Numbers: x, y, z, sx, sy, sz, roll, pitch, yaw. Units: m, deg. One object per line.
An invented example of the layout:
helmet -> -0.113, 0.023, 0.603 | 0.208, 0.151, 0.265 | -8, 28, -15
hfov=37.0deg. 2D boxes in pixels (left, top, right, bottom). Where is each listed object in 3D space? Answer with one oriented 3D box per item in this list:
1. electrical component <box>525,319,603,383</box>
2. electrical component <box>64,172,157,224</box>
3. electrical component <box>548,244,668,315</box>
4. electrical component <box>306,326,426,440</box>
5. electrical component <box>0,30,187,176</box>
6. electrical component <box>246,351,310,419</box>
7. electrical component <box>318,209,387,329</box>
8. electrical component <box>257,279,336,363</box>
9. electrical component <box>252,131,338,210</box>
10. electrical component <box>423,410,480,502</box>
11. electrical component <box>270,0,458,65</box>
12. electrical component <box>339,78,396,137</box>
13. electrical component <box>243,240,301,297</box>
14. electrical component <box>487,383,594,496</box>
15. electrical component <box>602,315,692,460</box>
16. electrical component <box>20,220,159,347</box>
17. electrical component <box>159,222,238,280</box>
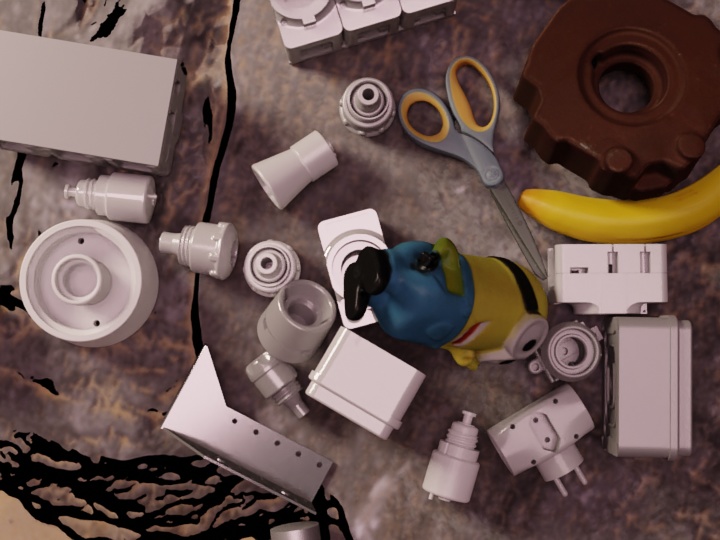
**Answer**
electrical component -> 0.170, 0.066, 0.880 | 0.066, 0.055, 0.048 | -28, 87, -2
electrical component -> -0.206, -0.061, 0.894 | 0.078, 0.040, 0.040 | 6, 86, 0
electrical component -> 0.203, 0.008, 0.886 | 0.089, 0.050, 0.055 | 0, 86, 0
electrical component -> 0.002, 0.090, 0.849 | 0.078, 0.113, 0.057 | 30, 84, 1
electrical component -> -0.227, -0.136, 0.887 | 0.150, 0.061, 0.089 | 9, 86, 0
electrical component -> -0.065, 0.096, 0.888 | 0.035, 0.035, 0.061 | -38, 89, -2
electrical component -> 0.000, 0.000, 0.883 | 0.050, 0.055, 0.089 | -15, 87, -1
electrical component -> -0.050, 0.040, 0.873 | 0.055, 0.047, 0.055 | 13, 52, -18
electrical component -> -0.052, -0.086, 0.897 | 0.065, 0.044, 0.044 | -34, 87, -7
electrical component -> 0.079, 0.154, 0.882 | 0.040, 0.040, 0.078 | 17, 87, 1
electrical component -> -0.002, -0.241, 0.895 | 0.150, 0.061, 0.089 | -17, 87, -1
electrical component -> 0.007, -0.138, 0.889 | 0.048, 0.062, 0.048 | 0, 86, 0
electrical component -> -0.074, -0.003, 0.880 | 0.048, 0.062, 0.048 | 0, 85, 0
electrical component -> 0.157, 0.146, 0.881 | 0.077, 0.043, 0.079 | -30, 88, -2
electrical component -> 0.231, 0.093, 0.868 | 0.057, 0.078, 0.113 | 1, 86, 3
electrical component -> -0.224, 0.009, 0.879 | 0.108, 0.060, 0.108 | 0, 86, 0
electrical component -> -0.134, -0.019, 0.890 | 0.062, 0.048, 0.048 | 8, 86, 7
